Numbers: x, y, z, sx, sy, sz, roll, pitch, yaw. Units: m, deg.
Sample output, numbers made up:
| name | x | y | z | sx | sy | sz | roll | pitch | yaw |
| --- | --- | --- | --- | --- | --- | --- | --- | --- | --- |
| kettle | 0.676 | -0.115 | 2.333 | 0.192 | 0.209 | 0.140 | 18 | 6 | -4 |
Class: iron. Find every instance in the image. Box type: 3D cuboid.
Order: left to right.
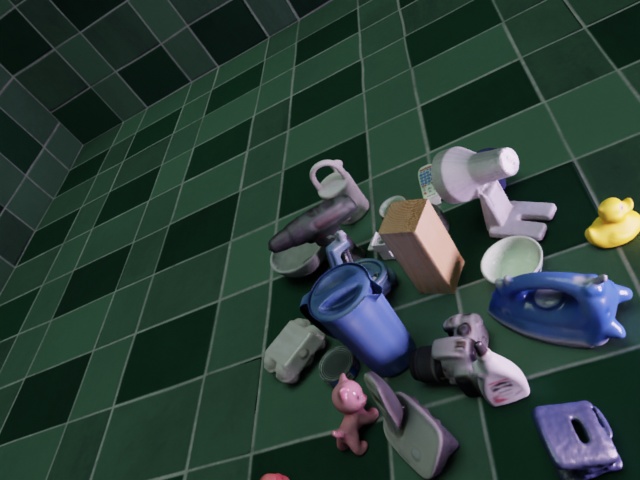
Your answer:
| name | x | y | z | sx | sy | sz | roll | pitch | yaw |
| --- | --- | --- | --- | --- | --- | --- | --- | --- | --- |
| iron | 0.399 | 0.101 | 1.016 | 0.257 | 0.142 | 0.119 | -1 | 50 | 40 |

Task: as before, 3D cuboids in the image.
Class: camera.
| name | x | y | z | sx | sy | sz | roll | pitch | yaw |
| --- | --- | --- | --- | --- | --- | --- | --- | --- | --- |
| camera | 0.237 | 0.210 | 1.071 | 0.136 | 0.101 | 0.143 | -12 | 44 | 31 |

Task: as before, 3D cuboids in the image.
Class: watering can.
| name | x | y | z | sx | sy | sz | roll | pitch | yaw |
| --- | --- | --- | --- | --- | --- | --- | --- | --- | --- |
| watering can | 0.043 | -0.143 | 1.538 | 0.101 | 0.195 | 0.172 | -34 | 36 | 7 |

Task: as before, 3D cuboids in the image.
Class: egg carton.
| name | x | y | z | sx | sy | sz | roll | pitch | yaw |
| --- | --- | --- | --- | --- | --- | --- | --- | --- | --- |
| egg carton | -0.056 | 0.252 | 1.304 | 0.107 | 0.070 | 0.150 | 19 | 65 | 49 |

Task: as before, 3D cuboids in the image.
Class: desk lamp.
| name | x | y | z | sx | sy | sz | roll | pitch | yaw |
| --- | --- | --- | --- | --- | --- | --- | --- | --- | --- |
| desk lamp | 0.362 | -0.109 | 1.211 | 0.202 | 0.214 | 0.118 | 6 | 55 | 44 |

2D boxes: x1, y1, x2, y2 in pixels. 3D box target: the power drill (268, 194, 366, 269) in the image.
| name | x | y | z | sx | sy | sz | roll | pitch | yaw |
| --- | --- | --- | --- | --- | --- | --- | --- | --- | --- |
| power drill | 0.013 | 0.005 | 1.392 | 0.230 | 0.209 | 0.075 | -41 | 36 | -3 |

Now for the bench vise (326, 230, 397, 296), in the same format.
| name | x | y | z | sx | sy | sz | roll | pitch | yaw |
| --- | --- | --- | --- | --- | --- | --- | --- | --- | --- |
| bench vise | 0.064 | 0.097 | 1.240 | 0.121 | 0.220 | 0.208 | 3 | 53 | 42 |

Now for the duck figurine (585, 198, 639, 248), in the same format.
| name | x | y | z | sx | sy | sz | roll | pitch | yaw |
| --- | --- | --- | --- | --- | --- | --- | --- | --- | --- |
| duck figurine | 0.550 | -0.040 | 1.085 | 0.104 | 0.086 | 0.077 | -30 | 37 | 12 |

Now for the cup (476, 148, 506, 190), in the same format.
| name | x | y | z | sx | sy | sz | roll | pitch | yaw |
| --- | --- | --- | --- | --- | --- | --- | --- | --- | --- |
| cup | 0.406 | -0.156 | 1.324 | 0.117 | 0.095 | 0.091 | -17 | 41 | 27 |

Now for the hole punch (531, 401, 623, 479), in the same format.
| name | x | y | z | sx | sy | sz | roll | pitch | yaw |
| --- | --- | --- | --- | --- | --- | --- | --- | --- | --- |
| hole punch | 0.385 | 0.296 | 0.862 | 0.101 | 0.091 | 0.108 | -28 | 38 | 15 |

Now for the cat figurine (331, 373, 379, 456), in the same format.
| name | x | y | z | sx | sy | sz | roll | pitch | yaw |
| --- | --- | --- | --- | --- | --- | --- | --- | --- | --- |
| cat figurine | 0.053 | 0.325 | 1.091 | 0.067 | 0.118 | 0.128 | -5 | 48 | 37 |

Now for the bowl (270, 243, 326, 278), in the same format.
| name | x | y | z | sx | sy | sz | roll | pitch | yaw |
| --- | --- | --- | --- | --- | --- | --- | --- | --- | --- |
| bowl | -0.044 | 0.041 | 1.516 | 0.167 | 0.075 | 0.167 | -23 | 39 | 20 |

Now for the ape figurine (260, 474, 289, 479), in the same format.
| name | x | y | z | sx | sy | sz | roll | pitch | yaw |
| --- | --- | --- | --- | --- | --- | --- | --- | --- | --- |
| ape figurine | -0.079 | 0.469 | 1.072 | 0.076 | 0.092 | 0.077 | -33 | 37 | 8 |

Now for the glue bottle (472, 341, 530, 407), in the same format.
| name | x | y | z | sx | sy | sz | roll | pitch | yaw |
| --- | --- | --- | --- | --- | --- | --- | --- | --- | --- |
| glue bottle | 0.290 | 0.218 | 0.956 | 0.078 | 0.174 | 0.037 | -28 | 38 | 15 |

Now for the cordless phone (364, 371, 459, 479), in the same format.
| name | x | y | z | sx | sy | sz | roll | pitch | yaw |
| --- | --- | --- | --- | --- | --- | --- | --- | --- | --- |
| cordless phone | 0.142 | 0.308 | 0.975 | 0.094 | 0.186 | 0.147 | -46 | 37 | -10 |
